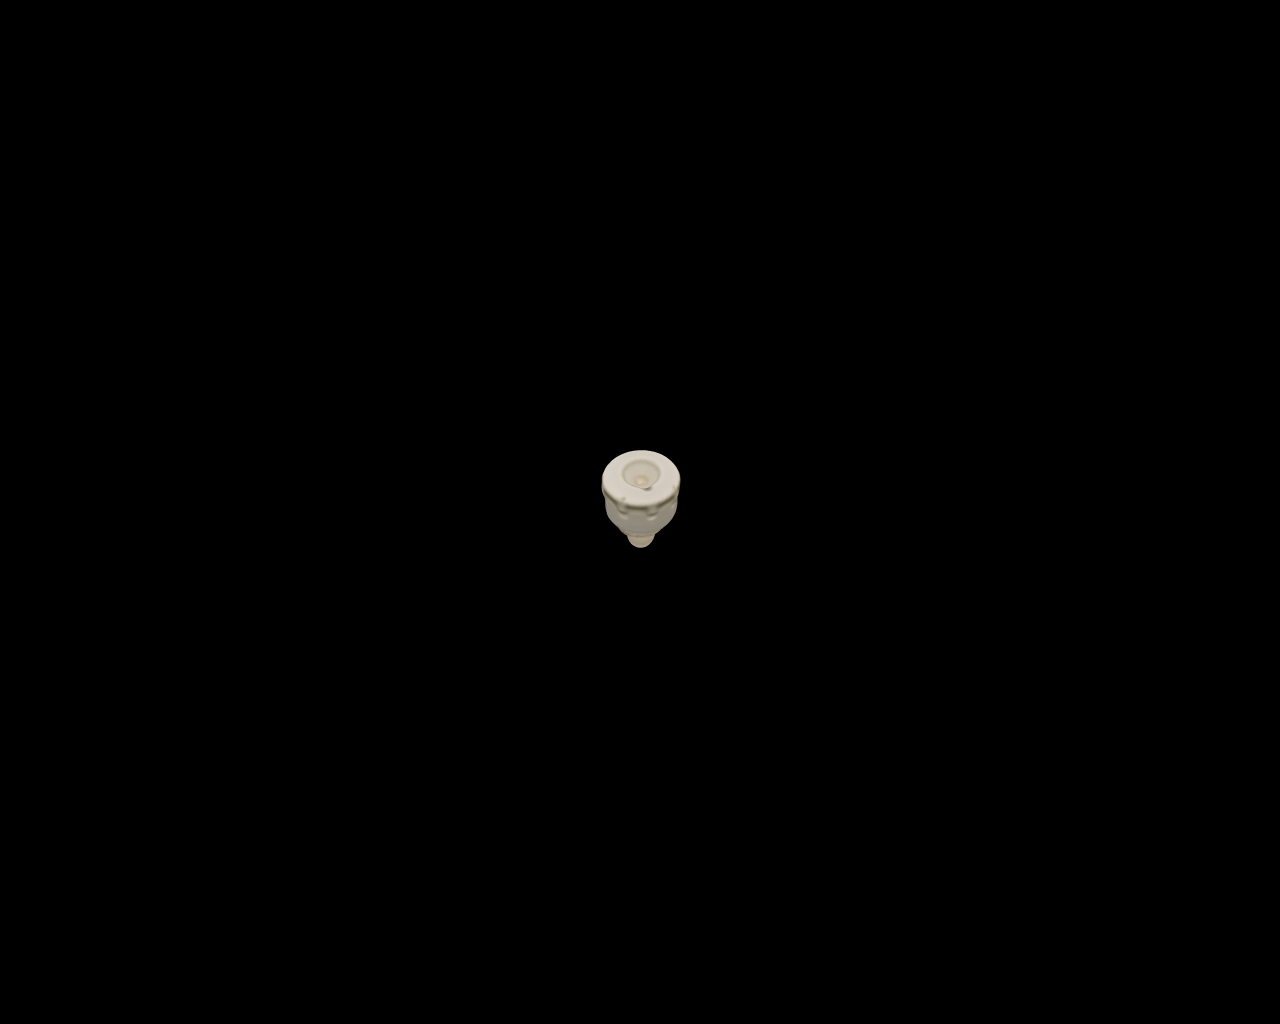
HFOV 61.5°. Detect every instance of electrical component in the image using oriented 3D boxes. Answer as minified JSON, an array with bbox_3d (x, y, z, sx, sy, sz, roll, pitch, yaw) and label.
[{"bbox_3d":[0.001,-0.003,0.650,0.048,0.048,0.062,0,-43,0],"label":"electrical component"}]
